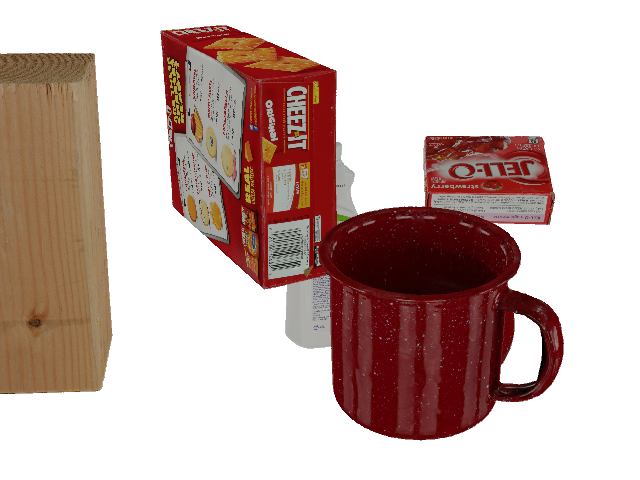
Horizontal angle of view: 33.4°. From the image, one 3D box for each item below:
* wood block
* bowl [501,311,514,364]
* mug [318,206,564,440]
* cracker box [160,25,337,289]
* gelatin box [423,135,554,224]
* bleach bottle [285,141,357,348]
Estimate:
[{"bbox_3d":[-0.190,-0.012,0.697,0.090,0.206,0.090,-1,21,-6],"label":"wood block"},{"bbox_3d":[0.160,0.090,1.162,0.161,0.162,0.055,0,-6,-38],"label":"bowl"},{"bbox_3d":[0.057,0.042,0.502,0.117,0.081,0.093,12,30,24],"label":"mug"},{"bbox_3d":[-0.061,-0.077,0.871,0.072,0.164,0.214,-10,24,-24],"label":"cracker box"},{"bbox_3d":[0.119,-0.045,0.767,0.089,0.030,0.073,1,38,4],"label":"gelatin box"},{"bbox_3d":[0.011,0.003,1.310,0.102,0.251,0.068,-7,20,-30],"label":"bleach bottle"}]
